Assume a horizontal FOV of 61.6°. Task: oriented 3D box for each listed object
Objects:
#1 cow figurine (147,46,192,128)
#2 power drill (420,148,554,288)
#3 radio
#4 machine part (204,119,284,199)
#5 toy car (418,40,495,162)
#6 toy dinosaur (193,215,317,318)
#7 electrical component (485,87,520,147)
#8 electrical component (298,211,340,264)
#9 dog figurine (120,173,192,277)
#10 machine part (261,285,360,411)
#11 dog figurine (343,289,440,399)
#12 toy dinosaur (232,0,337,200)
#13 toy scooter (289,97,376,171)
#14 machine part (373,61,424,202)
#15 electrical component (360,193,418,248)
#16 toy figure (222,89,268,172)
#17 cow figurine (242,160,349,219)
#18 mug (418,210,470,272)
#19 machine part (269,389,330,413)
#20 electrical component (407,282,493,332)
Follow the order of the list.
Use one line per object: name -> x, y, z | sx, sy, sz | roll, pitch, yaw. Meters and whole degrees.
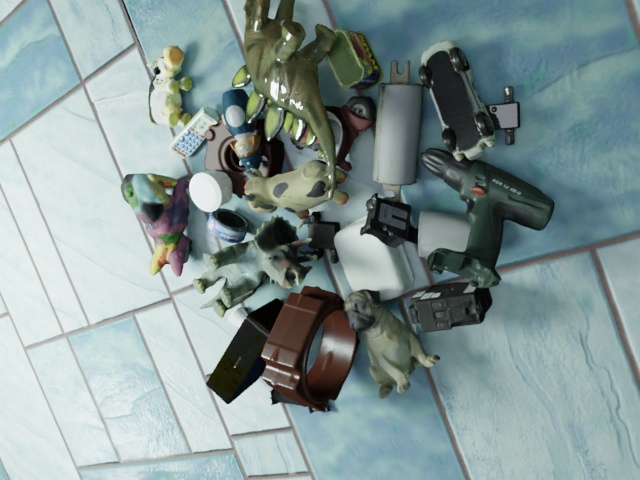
cow figurine -> -0.326, -0.324, 1.137 | 0.098, 0.068, 0.167 | 14, 110, 29
power drill -> 0.240, -0.036, 0.862 | 0.232, 0.207, 0.085 | 22, 149, 14
radio -> -0.143, 0.236, 1.155 | 0.073, 0.131, 0.229 | 40, 118, 12
machine part -> -0.158, -0.170, 1.096 | 0.180, 0.056, 0.179 | 8, 109, 25
toy car -> 0.221, -0.225, 0.869 | 0.073, 0.056, 0.201 | -23, 80, 31
toy dinosaur -> -0.146, 0.058, 1.095 | 0.131, 0.192, 0.405 | 63, 155, 0
electrical component -> 0.291, -0.200, 0.873 | 0.063, 0.021, 0.093 | 2, 105, 28
electrical component -> -0.002, -0.004, 1.065 | 0.078, 0.045, 0.102 | 11, 109, 26
dog figurine -> -0.349, -0.028, 1.171 | 0.109, 0.191, 0.219 | -1, 88, 21
machine part -> -0.009, 0.205, 1.018 | 0.087, 0.201, 0.201 | 10, 153, 34
dog figurine -> 0.109, 0.183, 1.012 | 0.190, 0.121, 0.172 | 52, 149, 7
toy dinosaur -> -0.055, -0.274, 0.904 | 0.198, 0.105, 0.472 | -62, 42, 38
toy scooter -> 0.013, -0.197, 0.991 | 0.184, 0.075, 0.135 | 9, 111, 21
machine part -> 0.135, -0.182, 0.928 | 0.079, 0.079, 0.243 | 9, 107, 25
electrical component -> 0.134, -0.026, 0.952 | 0.119, 0.075, 0.048 | 22, 154, -12
toy figure -> -0.147, -0.204, 1.017 | 0.064, 0.058, 0.154 | -8, 99, 41
cow figurine -> -0.058, -0.094, 1.005 | 0.195, 0.127, 0.085 | -16, 59, 34
mug -> 0.227, 0.003, 0.930 | 0.107, 0.081, 0.109 | 1, 100, 18
machine part -> -0.047, 0.347, 1.192 | 0.139, 0.039, 0.084 | -9, 108, 27
electrical component -> 0.224, 0.114, 0.941 | 0.134, 0.115, 0.058 | -12, 93, 30
